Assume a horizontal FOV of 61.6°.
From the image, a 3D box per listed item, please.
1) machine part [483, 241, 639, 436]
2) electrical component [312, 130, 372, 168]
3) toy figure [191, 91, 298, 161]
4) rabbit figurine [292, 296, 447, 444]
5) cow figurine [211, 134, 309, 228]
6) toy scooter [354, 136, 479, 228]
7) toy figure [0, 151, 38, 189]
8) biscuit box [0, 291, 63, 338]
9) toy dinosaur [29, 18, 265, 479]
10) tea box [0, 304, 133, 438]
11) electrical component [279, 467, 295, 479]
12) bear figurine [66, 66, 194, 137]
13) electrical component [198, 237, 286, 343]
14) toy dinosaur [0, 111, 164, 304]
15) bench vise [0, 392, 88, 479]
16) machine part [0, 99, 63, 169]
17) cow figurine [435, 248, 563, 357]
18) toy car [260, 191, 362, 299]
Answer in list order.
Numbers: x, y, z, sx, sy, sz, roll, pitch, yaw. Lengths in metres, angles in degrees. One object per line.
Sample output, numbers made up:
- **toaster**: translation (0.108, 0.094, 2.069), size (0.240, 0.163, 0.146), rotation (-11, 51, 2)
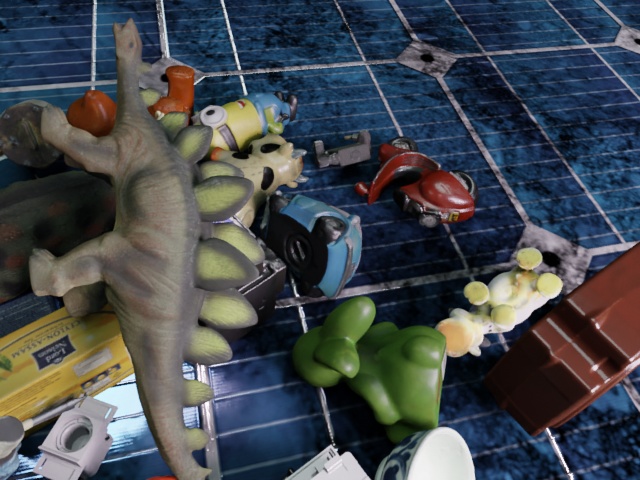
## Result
- **machine part**: translation (0.288, 0.109, 0.573), size (0.201, 0.200, 0.087), rotation (-26, 61, -24)
- **electrical component**: translation (0.035, -0.139, 0.832), size (0.102, 0.045, 0.078), rotation (-15, 10, -11)
- **toy figure**: translation (-0.116, -0.179, 0.839), size (0.180, 0.082, 0.089), rotation (-25, 100, -33)
- **rabbit figurine**: translation (0.044, 0.138, 0.577), size (0.170, 0.159, 0.121), rotation (6, 59, 18)
- **cow figurine**: translation (-0.097, -0.085, 0.765), size (0.127, 0.085, 0.195), rotation (16, 49, 14)
- **toy scooter**: translation (0.131, -0.076, 0.786), size (0.135, 0.075, 0.184), rotation (-30, 57, -27)
- **toy figure**: translation (-0.440, -0.100, 0.759), size (0.058, 0.064, 0.155), rotation (-43, 54, 10)
- **biscuit box**: translation (-0.379, 0.127, 0.583), size (0.203, 0.059, 0.063), rotation (-25, 58, -22)
- **toy dinosaur**: translation (-0.154, 0.020, 0.504), size (0.199, 0.105, 0.471), rotation (-4, 86, -2)
- **tea box**: translation (-0.274, 0.130, 0.568), size (0.170, 0.098, 0.068), rotation (-28, 59, -26)
- **electrical component**: translation (-0.053, 0.281, 0.501), size (0.119, 0.047, 0.075), rotation (-32, 61, -26)
- **bear figurine**: translation (-0.292, -0.193, 0.805), size (0.196, 0.131, 0.120), rotation (10, 50, -5)
- **electrical component**: translation (-0.100, 0.061, 0.616), size (0.115, 0.134, 0.058), rotation (-36, 65, -27)
- **toy dinosaur**: translation (-0.321, -0.018, 0.622), size (0.405, 0.192, 0.131), rotation (-32, 59, -28)
- **bench vise**: translation (-0.278, 0.253, 0.427), size (0.223, 0.128, 0.241), rotation (-39, 71, 8)
- **machine part**: translation (-0.370, -0.141, 0.698), size (0.079, 0.079, 0.243), rotation (-20, 23, -20)
- **cow figurine**: translation (0.210, 0.088, 0.663), size (0.167, 0.098, 0.068), rotation (-33, 66, -6)
- **toy car**: translation (-0.001, -0.002, 0.707), size (0.103, 0.109, 0.162), rotation (-15, 40, -44)
